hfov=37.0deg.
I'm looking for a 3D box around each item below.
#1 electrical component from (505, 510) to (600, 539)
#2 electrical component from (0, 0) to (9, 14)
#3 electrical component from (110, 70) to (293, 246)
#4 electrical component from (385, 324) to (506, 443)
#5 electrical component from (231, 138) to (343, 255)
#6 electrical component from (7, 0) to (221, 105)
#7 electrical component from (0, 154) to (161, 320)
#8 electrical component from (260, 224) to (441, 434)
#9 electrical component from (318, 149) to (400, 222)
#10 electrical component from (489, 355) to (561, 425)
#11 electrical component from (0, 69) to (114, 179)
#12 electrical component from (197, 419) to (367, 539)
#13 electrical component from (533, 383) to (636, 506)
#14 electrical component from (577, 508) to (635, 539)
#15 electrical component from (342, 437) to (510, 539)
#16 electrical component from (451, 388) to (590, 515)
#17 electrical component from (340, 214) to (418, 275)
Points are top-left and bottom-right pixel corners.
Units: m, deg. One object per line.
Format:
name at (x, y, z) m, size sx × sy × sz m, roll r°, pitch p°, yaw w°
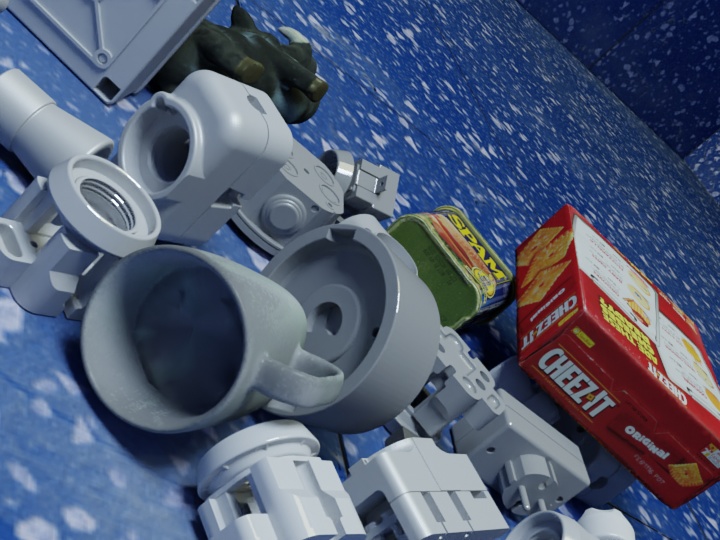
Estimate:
electrical component at (0.118, 0.179, 0.634) m, size 0.057 × 0.058 × 0.078 m, roll 43°, pitch 21°, yaw -18°
electrical component at (-0.220, -0.154, 0.587) m, size 0.043 × 0.043 × 0.062 m, roll 53°, pitch 21°, yaw 15°
electrical component at (-0.093, -0.061, 0.595) m, size 0.059 × 0.095 × 0.053 m, roll 11°, pitch 42°, yaw -57°
electrical component at (0.043, 0.074, 0.673) m, size 0.078 × 0.057 × 0.058 m, roll 51°, pitch 21°, yaw 8°
electrical component at (-0.052, -0.049, 0.714) m, size 0.080 × 0.051 × 0.080 m, roll 40°, pitch 22°, yaw -20°
electrical component at (-0.154, -0.180, 0.670) m, size 0.109 × 0.109 × 0.056 m, roll 45°, pitch 24°, yaw -8°
electrical component at (-0.130, -0.016, 0.499) m, size 0.078 × 0.057 × 0.058 m, roll 15°, pitch 38°, yaw -54°
electrical component at (-0.007, 0.036, 0.580) m, size 0.060 × 0.108 × 0.108 m, roll 34°, pitch 24°, yaw -45°
electrical component at (-0.007, -0.062, 0.820) m, size 0.055 × 0.066 × 0.048 m, roll 24°, pitch 65°, yaw -32°
electrical component at (0.114, 0.097, 0.786) m, size 0.055 × 0.045 × 0.045 m, roll 54°, pitch 22°, yaw 14°
electrical component at (-0.165, -0.071, 0.552) m, size 0.065 × 0.044 × 0.044 m, roll 42°, pitch 21°, yaw -2°
electrical component at (-0.037, 0.103, 0.469) m, size 0.078 × 0.058 × 0.057 m, roll 17°, pitch 39°, yaw -52°
electrical component at (0.171, 0.129, 0.826) m, size 0.059 × 0.054 × 0.095 m, roll 33°, pitch 26°, yaw -34°
electrical component at (0.164, 0.192, 0.718) m, size 0.043 × 0.043 × 0.062 m, roll 42°, pitch 23°, yaw -14°
electrical component at (0.028, 0.125, 0.563) m, size 0.089 × 0.050 × 0.055 m, roll 16°, pitch 38°, yaw -54°
electrical component at (0.109, 0.135, 0.707) m, size 0.083 × 0.047 × 0.075 m, roll 37°, pitch 23°, yaw -25°
electrical component at (0.000, 0.000, 0.738) m, size 0.079 × 0.044 × 0.077 m, roll 16°, pitch 37°, yaw -53°
